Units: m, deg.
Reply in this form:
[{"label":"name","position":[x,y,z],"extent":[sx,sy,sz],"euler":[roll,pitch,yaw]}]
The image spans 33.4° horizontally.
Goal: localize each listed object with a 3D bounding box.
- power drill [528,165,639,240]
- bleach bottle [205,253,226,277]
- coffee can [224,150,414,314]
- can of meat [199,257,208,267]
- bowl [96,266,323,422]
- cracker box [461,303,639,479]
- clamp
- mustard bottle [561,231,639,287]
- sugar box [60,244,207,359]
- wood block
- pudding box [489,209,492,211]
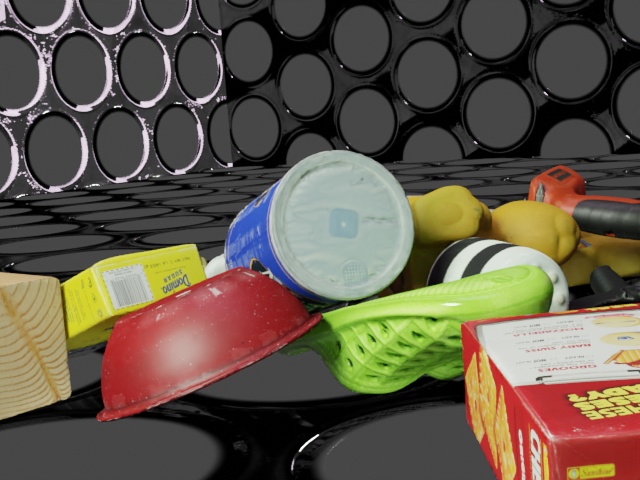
[{"label":"power drill","position":[0.295,-0.027,0.973],"extent":[0.188,0.057,0.184],"euler":[10,16,28]},{"label":"bleach bottle","position":[-0.062,0.041,0.971],"extent":[0.102,0.068,0.251],"euler":[13,4,-8]},{"label":"coffee can","position":[-0.005,0.001,0.780],"extent":[0.102,0.103,0.140],"euler":[-7,-7,-19]},{"label":"can of meat","position":[-0.149,0.048,1.026],"extent":[0.084,0.057,0.102],"euler":[-3,8,-8]},{"label":"bowl","position":[-0.082,0.060,0.702],"extent":[0.162,0.055,0.162],"euler":[-23,3,1]},{"label":"cracker box","position":[0.165,0.084,0.508],"extent":[0.164,0.072,0.213],"euler":[-5,8,-1]},{"label":"clamp","position":[0.256,0.054,0.813],"extent":[0.165,0.036,0.209],"euler":[1,11,34]},{"label":"mustard bottle","position":[0.229,0.018,1.022],"extent":[0.191,0.058,0.096],"euler":[-8,14,-31]},{"label":"sugar box","position":[-0.172,0.056,0.813],"extent":[0.093,0.048,0.177],"euler":[-11,-13,-44]},{"label":"wood block","position":[-0.286,0.072,0.788],"extent":[0.207,0.091,0.090],"euler":[2,9,40]},{"label":"pudding box","position":[0.203,-0.001,1.140],"extent":[0.090,0.039,0.113],"euler":[6,18,-16]}]
